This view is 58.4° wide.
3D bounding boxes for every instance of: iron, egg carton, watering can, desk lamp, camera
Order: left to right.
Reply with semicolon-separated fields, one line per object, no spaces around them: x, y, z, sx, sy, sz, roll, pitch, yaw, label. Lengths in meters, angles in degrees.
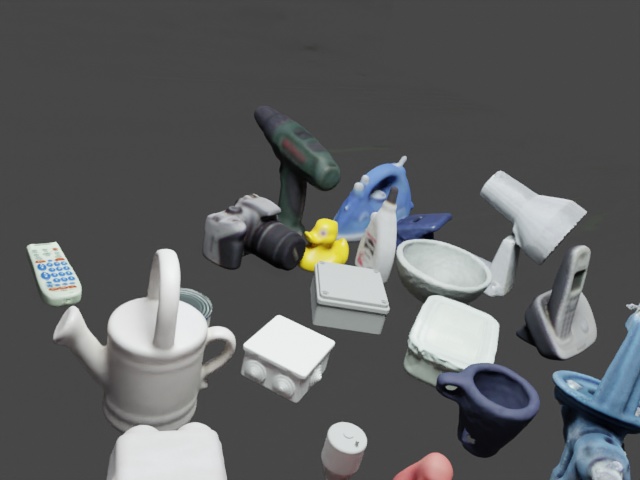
-0.175;0.102;0.592;0.173;0.194;0.100;-9;34;-39;watering can
-0.134;0.228;0.503;0.107;0.069;0.150;3;28;-20;egg carton
-0.100;-0.008;0.956;0.136;0.101;0.143;29;30;28;camera
0.108;-0.090;1.174;0.118;0.141;0.259;26;29;25;iron
0.344;-0.005;1.038;0.202;0.213;0.118;28;29;26;desk lamp

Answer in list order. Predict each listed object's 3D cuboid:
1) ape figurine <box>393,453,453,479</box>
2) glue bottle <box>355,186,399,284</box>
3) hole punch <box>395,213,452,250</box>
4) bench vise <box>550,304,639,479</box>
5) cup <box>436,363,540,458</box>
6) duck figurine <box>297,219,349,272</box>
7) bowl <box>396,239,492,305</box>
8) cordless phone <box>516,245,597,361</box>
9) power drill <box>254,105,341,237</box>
0.101;0.246;0.555;0.078;0.092;0.076;13;26;-2;ape figurine
0.105;-0.013;0.983;0.037;0.173;0.078;-2;30;-30;glue bottle
0.197;-0.020;1.136;0.100;0.091;0.109;25;28;22;hole punch
0.338;0.189;0.639;0.121;0.220;0.207;13;26;-1;bench vise
0.186;0.205;0.676;0.117;0.095;0.091;14;26;1;cup
0.009;0.004;1.003;0.105;0.086;0.077;-8;33;-37;duck figurine
0.203;0.067;0.982;0.167;0.075;0.167;11;26;-5;bowl
0.404;0.090;0.909;0.148;0.185;0.093;-13;36;-42;cordless phone
-0.063;-0.120;1.075;0.076;0.208;0.228;-14;37;-44;power drill
